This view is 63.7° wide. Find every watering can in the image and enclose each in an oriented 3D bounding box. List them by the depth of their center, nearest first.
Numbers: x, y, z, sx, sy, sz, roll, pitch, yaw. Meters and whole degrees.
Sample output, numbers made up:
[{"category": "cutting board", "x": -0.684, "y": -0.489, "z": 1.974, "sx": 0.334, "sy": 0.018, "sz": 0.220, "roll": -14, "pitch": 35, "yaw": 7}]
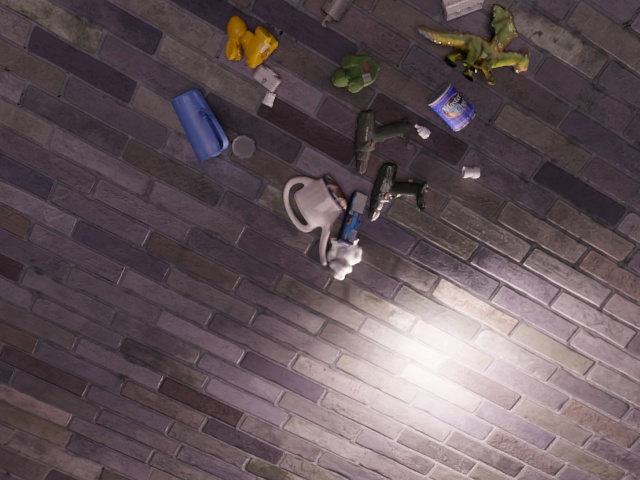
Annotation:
[{"category": "watering can", "x": 0.006, "y": -0.097, "z": 1.934, "sx": 0.223, "sy": 0.348, "sz": 0.104, "roll": -31, "pitch": -2, "yaw": 13}]

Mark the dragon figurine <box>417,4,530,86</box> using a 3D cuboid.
[{"category": "dragon figurine", "x": 0.551, "y": -0.682, "z": 1.749, "sx": 0.242, "sy": 0.407, "sz": 0.123, "roll": -54, "pitch": 16, "yaw": 6}]

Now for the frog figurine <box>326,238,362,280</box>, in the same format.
[{"category": "frog figurine", "x": 0.092, "y": 0.073, "z": 1.984, "sx": 0.122, "sy": 0.137, "sz": 0.160, "roll": 168, "pitch": 105, "yaw": -74}]
